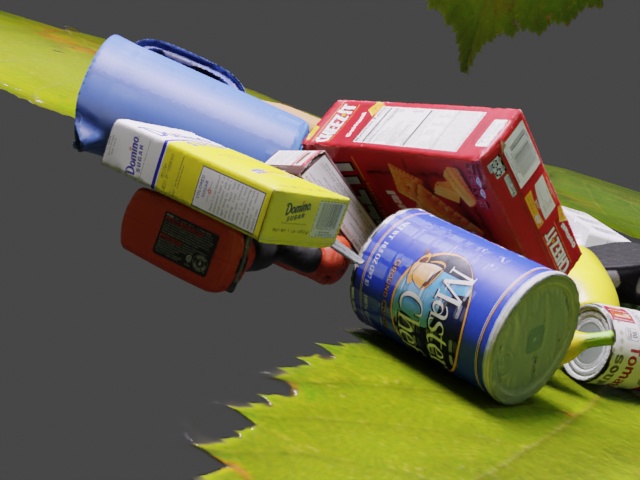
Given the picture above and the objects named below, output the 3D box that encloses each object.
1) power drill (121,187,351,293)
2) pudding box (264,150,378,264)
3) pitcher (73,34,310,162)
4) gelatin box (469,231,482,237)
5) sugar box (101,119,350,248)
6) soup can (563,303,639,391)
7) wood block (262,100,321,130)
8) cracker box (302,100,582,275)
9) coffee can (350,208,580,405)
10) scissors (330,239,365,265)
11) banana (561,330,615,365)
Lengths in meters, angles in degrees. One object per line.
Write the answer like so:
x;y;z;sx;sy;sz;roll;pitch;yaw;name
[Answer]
-0.083;-0.011;0.897;0.185;0.057;0.187;23;13;22;power drill
0.002;-0.030;0.977;0.113;0.039;0.090;51;-21;-23;pudding box
-0.136;-0.129;1.173;0.243;0.149;0.145;21;3;0;pitcher
0.112;0.029;0.912;0.030;0.073;0.089;-40;24;-30;gelatin box
-0.074;-0.045;0.809;0.176;0.048;0.093;27;13;34;sugar box
0.264;0.093;0.904;0.102;0.068;0.069;12;13;-25;soup can
-0.007;-0.109;1.382;0.206;0.090;0.090;25;13;33;wood block
0.105;-0.038;0.948;0.214;0.072;0.164;11;-39;46;cracker box
0.107;0.047;0.802;0.102;0.103;0.140;5;17;-47;coffee can
-0.040;-0.026;0.863;0.096;0.016;0.202;16;12;-23;scissors
0.172;0.072;0.917;0.069;0.037;0.198;-9;16;-16;banana
